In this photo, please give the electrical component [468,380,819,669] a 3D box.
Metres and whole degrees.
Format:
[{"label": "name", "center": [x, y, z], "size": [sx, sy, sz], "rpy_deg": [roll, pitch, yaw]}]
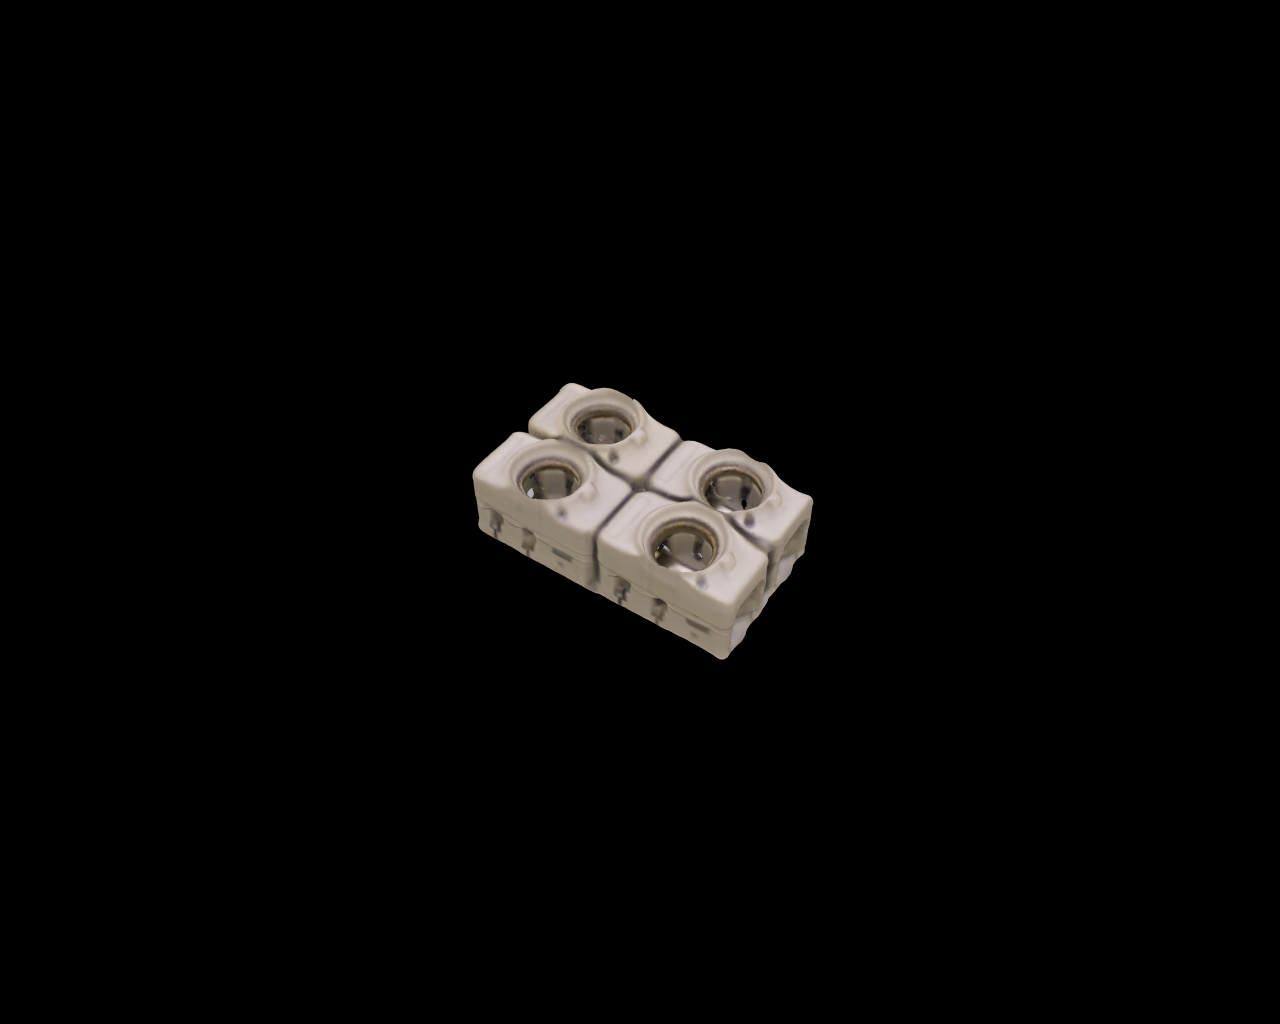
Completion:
[{"label": "electrical component", "center": [0.001, -0.003, 0.650], "size": [0.186, 0.060, 0.106], "rpy_deg": [27, 53, 22]}]
